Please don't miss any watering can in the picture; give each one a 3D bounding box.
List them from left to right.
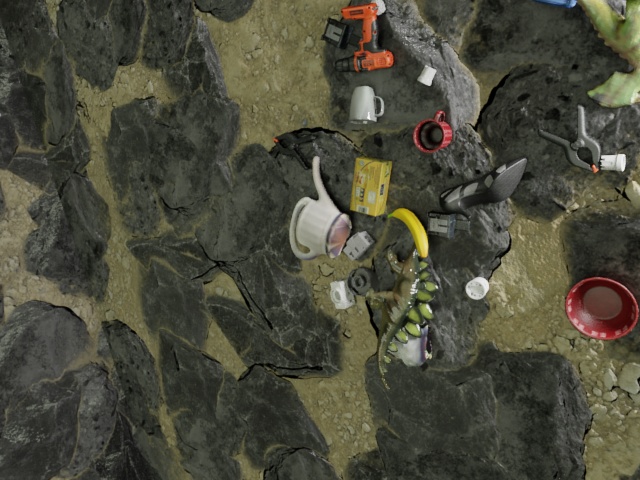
[{"bbox_3d":[0.005,-0.085,1.693,0.226,0.104,0.344,24,105,33],"label":"watering can"}]

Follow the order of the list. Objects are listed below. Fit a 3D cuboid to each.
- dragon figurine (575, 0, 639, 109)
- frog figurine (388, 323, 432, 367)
[{"bbox_3d":[0.690,-0.410,1.153,0.413,0.124,0.238,26,122,18],"label":"dragon figurine"},{"bbox_3d":[0.259,0.324,1.596,0.159,0.125,0.135,-4,118,23],"label":"frog figurine"}]
